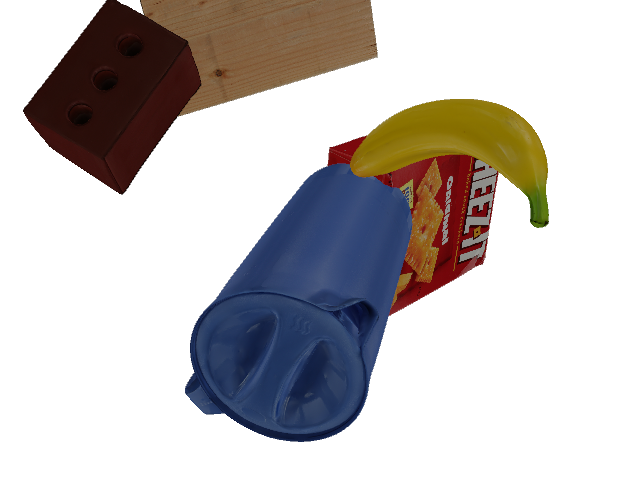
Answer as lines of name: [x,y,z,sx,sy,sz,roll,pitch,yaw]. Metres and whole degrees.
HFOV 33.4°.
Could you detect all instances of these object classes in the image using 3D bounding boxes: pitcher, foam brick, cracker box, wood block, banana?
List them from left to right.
foam brick: [-0.107,-0.075,0.560,0.053,0.078,0.051,31,-12,10]
wood block: [-0.059,-0.206,1.031,0.206,0.090,0.091,-17,-43,-5]
pitcher: [-0.009,0.040,0.856,0.149,0.145,0.242,11,32,11]
cracker box: [0.089,-0.027,1.019,0.072,0.164,0.213,24,30,33]
banana: [0.086,-0.062,0.710,0.037,0.069,0.198,27,-3,-34]
